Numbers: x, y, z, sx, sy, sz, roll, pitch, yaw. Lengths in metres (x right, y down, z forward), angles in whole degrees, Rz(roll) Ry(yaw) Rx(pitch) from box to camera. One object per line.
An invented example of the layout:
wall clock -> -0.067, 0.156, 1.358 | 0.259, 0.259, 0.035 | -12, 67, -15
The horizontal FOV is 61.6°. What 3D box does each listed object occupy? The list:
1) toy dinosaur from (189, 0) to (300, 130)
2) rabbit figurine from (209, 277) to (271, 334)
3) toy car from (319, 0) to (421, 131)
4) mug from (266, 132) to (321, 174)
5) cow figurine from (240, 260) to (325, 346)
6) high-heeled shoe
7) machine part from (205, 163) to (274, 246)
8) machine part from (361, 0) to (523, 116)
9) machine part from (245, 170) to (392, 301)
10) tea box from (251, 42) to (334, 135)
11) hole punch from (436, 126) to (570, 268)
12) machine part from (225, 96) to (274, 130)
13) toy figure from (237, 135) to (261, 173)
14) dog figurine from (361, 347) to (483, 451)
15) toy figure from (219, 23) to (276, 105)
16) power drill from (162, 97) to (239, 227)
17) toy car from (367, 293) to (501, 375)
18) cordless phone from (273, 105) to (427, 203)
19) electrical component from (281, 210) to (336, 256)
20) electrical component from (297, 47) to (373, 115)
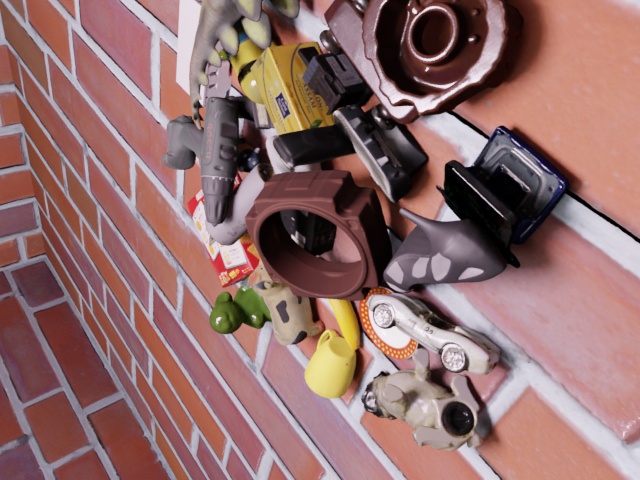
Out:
toy dinosaur -> -0.119, -0.392, 0.794 | 0.199, 0.105, 0.471 | 48, 124, 20
rabbit figurine -> -0.164, 0.137, 1.128 | 0.159, 0.170, 0.121 | -10, 100, 54
toy car -> 0.075, -0.239, 0.710 | 0.089, 0.053, 0.202 | -44, 71, 37
mug -> -0.040, -0.123, 0.868 | 0.081, 0.109, 0.107 | -23, 76, 19
cow figurine -> -0.074, 0.112, 1.035 | 0.086, 0.127, 0.194 | 5, 114, 49
high-heeled shoe -> 0.163, 0.040, 0.706 | 0.145, 0.086, 0.248 | 34, 163, 23
machine part -> -0.140, -0.065, 1.018 | 0.243, 0.079, 0.079 | -40, 74, 27
machine part -> 0.132, -0.230, 0.603 | 0.180, 0.056, 0.179 | 8, 104, 37
machine part -> -0.002, -0.003, 0.828 | 0.201, 0.087, 0.201 | 1, 130, 27
tea box -> -0.025, -0.207, 0.822 | 0.068, 0.098, 0.169 | -26, 89, 56
hole punch -> 0.209, -0.054, 0.622 | 0.142, 0.092, 0.115 | 47, 170, 23
machine part -> -0.128, -0.243, 0.993 | 0.139, 0.039, 0.084 | 15, 128, 47
toy figure -> -0.159, -0.170, 1.053 | 0.155, 0.058, 0.064 | 38, 113, 40
dog figurine -> 0.158, 0.272, 0.859 | 0.172, 0.121, 0.190 | 52, 160, 17
toy figure -> -0.117, -0.306, 0.897 | 0.180, 0.089, 0.082 | 60, 147, 8
power drill -> -0.227, -0.155, 1.023 | 0.207, 0.086, 0.231 | 23, 106, 54
toy car -> 0.157, 0.127, 0.766 | 0.202, 0.073, 0.056 | 30, 104, 32
cordless phone -> 0.038, -0.107, 0.718 | 0.146, 0.184, 0.088 | 58, 140, 14
electrical component -> -0.028, -0.033, 0.956 | 0.115, 0.058, 0.134 | 43, 138, 34
electrical component -> 0.017, -0.241, 0.771 | 0.119, 0.075, 0.047 | 62, 146, 13
